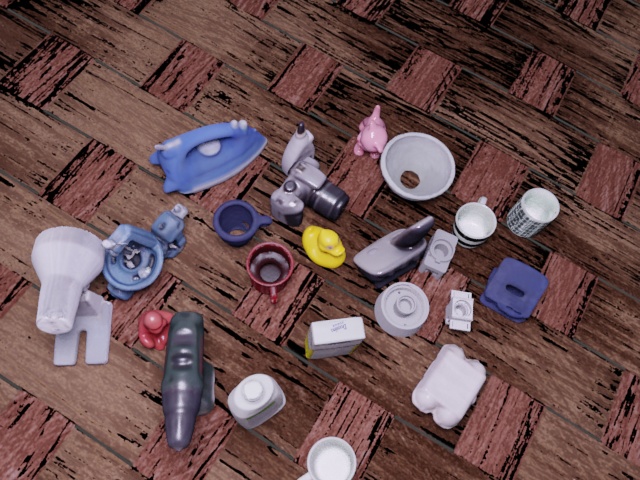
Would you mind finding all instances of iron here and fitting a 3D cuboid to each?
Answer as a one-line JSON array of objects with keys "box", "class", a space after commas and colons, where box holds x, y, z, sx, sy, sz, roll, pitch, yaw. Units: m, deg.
[{"box": [-0.229, -0.201, 1.211, 0.259, 0.141, 0.118, -25, 73, -15], "class": "iron"}]

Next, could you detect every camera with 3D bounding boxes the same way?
[{"box": [-0.015, -0.093, 1.213, 0.136, 0.101, 0.143, 33, 68, 7], "class": "camera"}]

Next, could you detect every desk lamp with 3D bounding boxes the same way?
[{"box": [-0.441, 0.105, 1.024, 0.118, 0.213, 0.203, -2, 68, -7], "class": "desk lamp"}]

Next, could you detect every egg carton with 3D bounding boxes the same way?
[{"box": [0.251, 0.283, 1.108, 0.107, 0.069, 0.150, 35, 69, 8], "class": "egg carton"}]

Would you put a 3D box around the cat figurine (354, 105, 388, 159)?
[{"box": [0.119, -0.241, 1.279, 0.067, 0.118, 0.128, 12, 67, -1], "class": "cat figurine"}]

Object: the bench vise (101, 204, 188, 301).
[{"box": [-0.341, -0.003, 1.076, 0.121, 0.220, 0.207, 19, 67, 2], "class": "bench vise"}]

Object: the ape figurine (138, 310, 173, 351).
[{"box": [-0.312, 0.161, 1.082, 0.078, 0.092, 0.076, -31, 74, -17], "class": "ape figurine"}]

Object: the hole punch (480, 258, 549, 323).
[{"box": [0.402, 0.105, 1.185, 0.108, 0.091, 0.101, 29, 68, 6], "class": "hole punch"}]

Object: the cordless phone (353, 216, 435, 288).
[{"box": [0.151, 0.011, 1.144, 0.148, 0.185, 0.094, -33, 75, -17], "class": "cordless phone"}]

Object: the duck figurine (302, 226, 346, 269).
[{"box": [0.011, 0.004, 1.185, 0.104, 0.086, 0.078, 42, 70, 11], "class": "duck figurine"}]

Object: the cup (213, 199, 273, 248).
[{"box": [-0.157, -0.025, 1.173, 0.118, 0.095, 0.091, -3, 68, -8], "class": "cup"}]

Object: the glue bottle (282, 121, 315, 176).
[{"box": [-0.043, -0.200, 1.214, 0.078, 0.173, 0.037, -38, 76, -19], "class": "glue bottle"}]

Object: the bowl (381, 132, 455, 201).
[{"box": [0.211, -0.152, 1.277, 0.167, 0.075, 0.167, 2, 68, -5], "class": "bowl"}]

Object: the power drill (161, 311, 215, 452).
[{"box": [-0.228, 0.249, 0.993, 0.075, 0.208, 0.229, -2, 68, -7], "class": "power drill"}]
